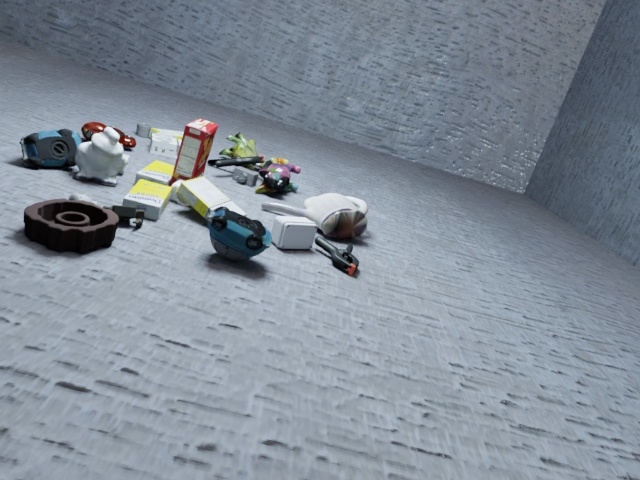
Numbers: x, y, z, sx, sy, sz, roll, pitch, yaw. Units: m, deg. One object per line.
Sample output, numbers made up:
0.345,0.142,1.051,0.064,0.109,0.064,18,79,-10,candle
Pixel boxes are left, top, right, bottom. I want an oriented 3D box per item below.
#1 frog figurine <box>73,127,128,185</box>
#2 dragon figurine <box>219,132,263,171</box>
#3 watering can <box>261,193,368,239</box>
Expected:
-0.608,-0.243,1.438,0.137,0.157,0.124,18,16,1,frog figurine
-0.273,-0.340,2.154,0.243,0.120,0.415,37,23,5,dragon figurine
0.005,-0.082,1.633,0.349,0.102,0.228,-6,29,-21,watering can
